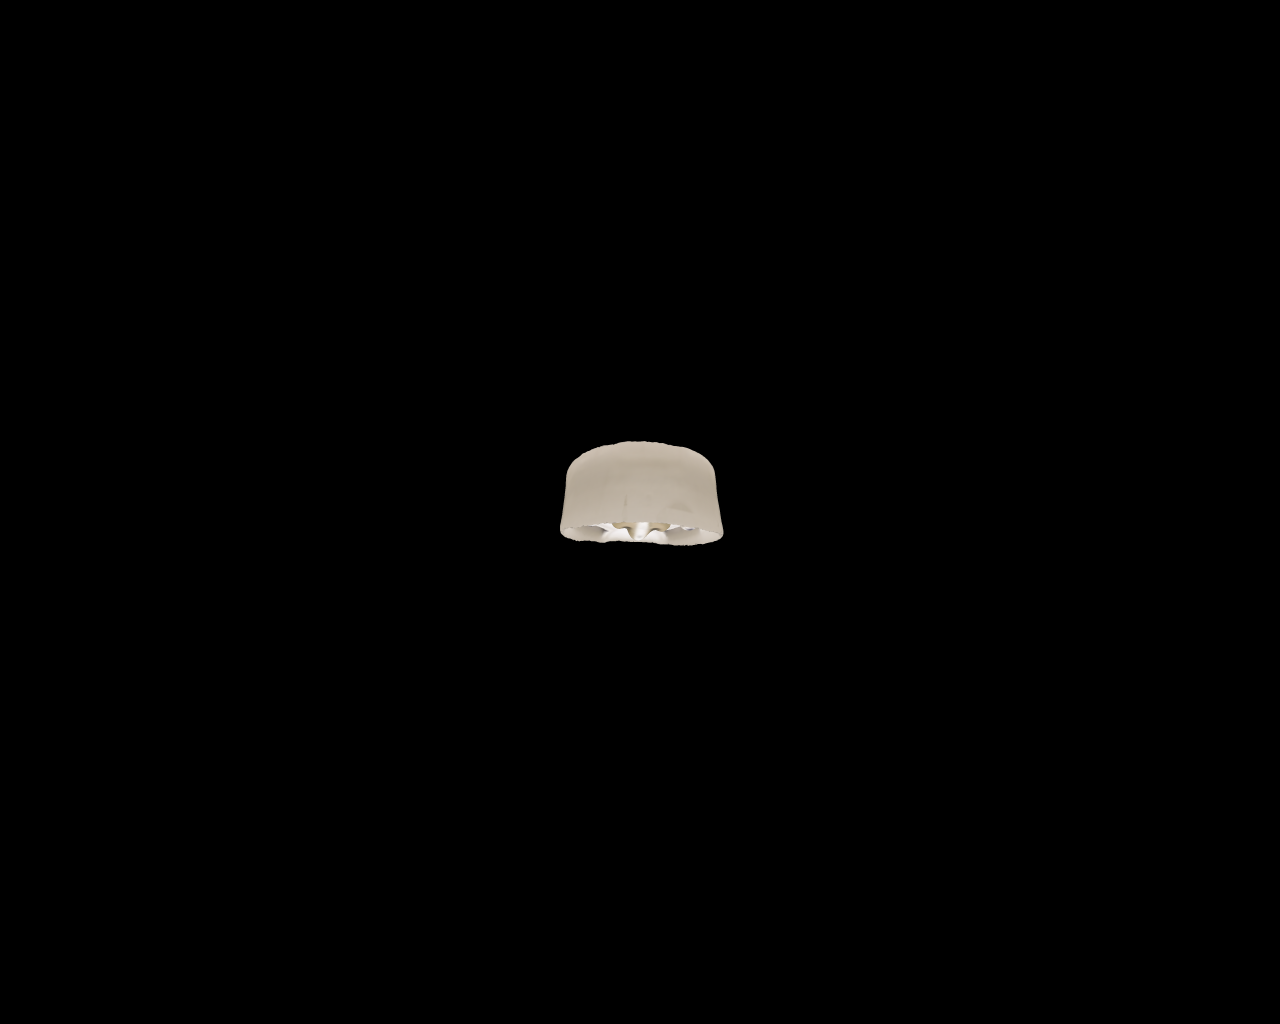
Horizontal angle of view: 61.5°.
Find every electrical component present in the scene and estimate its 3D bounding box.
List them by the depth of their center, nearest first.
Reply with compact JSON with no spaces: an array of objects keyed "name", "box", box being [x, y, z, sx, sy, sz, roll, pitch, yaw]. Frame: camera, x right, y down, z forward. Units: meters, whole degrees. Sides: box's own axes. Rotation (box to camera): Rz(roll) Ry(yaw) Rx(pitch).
[{"name":"electrical component","box":[0.001,-0.003,0.650,0.099,0.064,0.099,0,-22,0]}]
